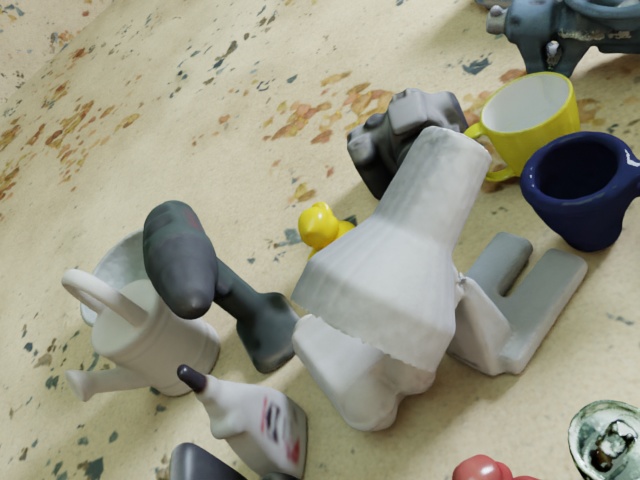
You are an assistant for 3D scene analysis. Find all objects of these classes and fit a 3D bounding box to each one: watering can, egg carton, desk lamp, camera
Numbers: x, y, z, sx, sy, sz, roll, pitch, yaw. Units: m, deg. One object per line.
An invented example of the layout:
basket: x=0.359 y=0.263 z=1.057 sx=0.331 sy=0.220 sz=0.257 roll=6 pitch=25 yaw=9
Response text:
watering can: x=-0.215 y=0.102 z=0.654 sx=0.100 sy=0.195 sz=0.173 roll=-12 pitch=48 yaw=29
egg carton: x=0.040 y=0.107 z=0.552 sx=0.107 sy=0.070 sz=0.149 roll=-44 pitch=40 yaw=-4
desk lamp: x=0.100 y=0.027 z=0.466 sx=0.117 sy=0.214 sz=0.203 roll=25 pitch=71 yaw=47
camera: x=0.103 y=-0.100 z=0.665 sx=0.143 sy=0.101 sz=0.136 roll=-22 pitch=44 yaw=20

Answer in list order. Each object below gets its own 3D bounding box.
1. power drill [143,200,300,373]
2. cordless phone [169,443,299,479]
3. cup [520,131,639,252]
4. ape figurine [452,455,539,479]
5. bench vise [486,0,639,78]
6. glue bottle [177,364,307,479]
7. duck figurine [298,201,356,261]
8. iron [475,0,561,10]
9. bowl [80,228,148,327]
power drill: x=-0.105 y=0.051 z=0.605 sx=0.075 sy=0.209 sz=0.228 roll=-42 pitch=40 yaw=-2
cordless phone: x=-0.056 y=0.237 z=0.417 sx=0.094 sy=0.186 sz=0.147 roll=-29 pitch=42 yaw=13
cup: x=0.246 y=-0.034 z=0.502 sx=0.117 sy=0.095 sz=0.092 roll=2 pitch=56 yaw=39
ape figurine: x=0.123 y=0.182 z=0.404 sx=0.076 sy=0.092 sz=0.077 roll=-49 pitch=41 yaw=-10
bench vise: x=0.271 y=-0.267 z=0.595 sx=0.207 sy=0.220 sz=0.121 roll=-19 pitch=45 yaw=23
glue bottle: x=-0.069 y=0.155 z=0.511 sx=0.037 sy=0.174 sz=0.078 roll=-22 pitch=44 yaw=20
duck figurine: x=0.006 y=0.002 z=0.659 sx=0.077 sy=0.086 sz=0.104 roll=-19 pitch=45 yaw=23
iron: x=0.292 y=-0.391 z=0.752 sx=0.119 sy=0.142 sz=0.257 roll=-49 pitch=41 yaw=-10
bowl: x=-0.249 y=0.064 z=0.806 sx=0.167 sy=0.075 sz=0.167 roll=-21 pitch=44 yaw=22
